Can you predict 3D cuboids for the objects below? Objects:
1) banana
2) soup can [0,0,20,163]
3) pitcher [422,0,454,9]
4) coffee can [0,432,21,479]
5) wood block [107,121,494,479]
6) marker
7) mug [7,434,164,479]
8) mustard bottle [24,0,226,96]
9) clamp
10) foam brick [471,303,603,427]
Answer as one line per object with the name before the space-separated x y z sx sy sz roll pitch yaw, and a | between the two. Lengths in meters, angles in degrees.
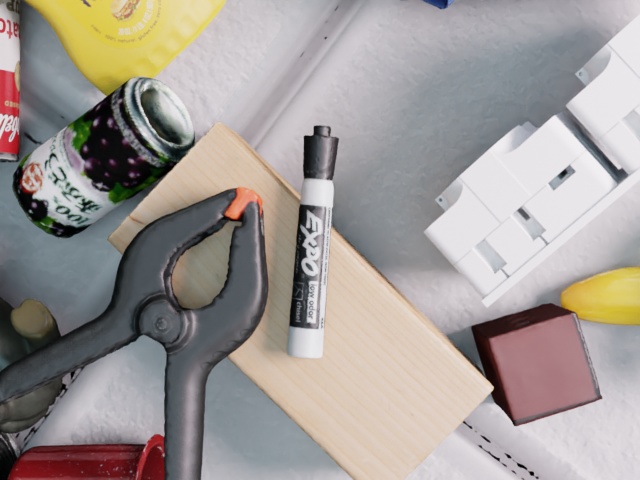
banana | 0.242 0.057 0.626 0.198 0.037 0.069 28 90 2
soup can | -0.212 -0.098 0.630 0.068 0.068 0.102 1 91 3
pitcher | 0.159 -0.209 0.585 0.243 0.145 0.149 0 110 -1
coffee can | -0.254 0.165 0.622 0.140 0.103 0.103 -8 91 3
wood block | -0.009 0.039 0.613 0.206 0.090 0.091 44 93 1
marker | -0.004 0.001 0.557 0.020 0.020 0.121 4 91 3
mug | -0.134 0.168 0.614 0.081 0.117 0.093 -2 125 8
mustard bottle | -0.148 -0.174 0.591 0.096 0.058 0.191 -41 116 8
clamp | -0.090 0.044 0.552 0.120 0.039 0.171 24 85 -3
foam brick | 0.123 0.069 0.613 0.053 0.078 0.051 -18 90 1
